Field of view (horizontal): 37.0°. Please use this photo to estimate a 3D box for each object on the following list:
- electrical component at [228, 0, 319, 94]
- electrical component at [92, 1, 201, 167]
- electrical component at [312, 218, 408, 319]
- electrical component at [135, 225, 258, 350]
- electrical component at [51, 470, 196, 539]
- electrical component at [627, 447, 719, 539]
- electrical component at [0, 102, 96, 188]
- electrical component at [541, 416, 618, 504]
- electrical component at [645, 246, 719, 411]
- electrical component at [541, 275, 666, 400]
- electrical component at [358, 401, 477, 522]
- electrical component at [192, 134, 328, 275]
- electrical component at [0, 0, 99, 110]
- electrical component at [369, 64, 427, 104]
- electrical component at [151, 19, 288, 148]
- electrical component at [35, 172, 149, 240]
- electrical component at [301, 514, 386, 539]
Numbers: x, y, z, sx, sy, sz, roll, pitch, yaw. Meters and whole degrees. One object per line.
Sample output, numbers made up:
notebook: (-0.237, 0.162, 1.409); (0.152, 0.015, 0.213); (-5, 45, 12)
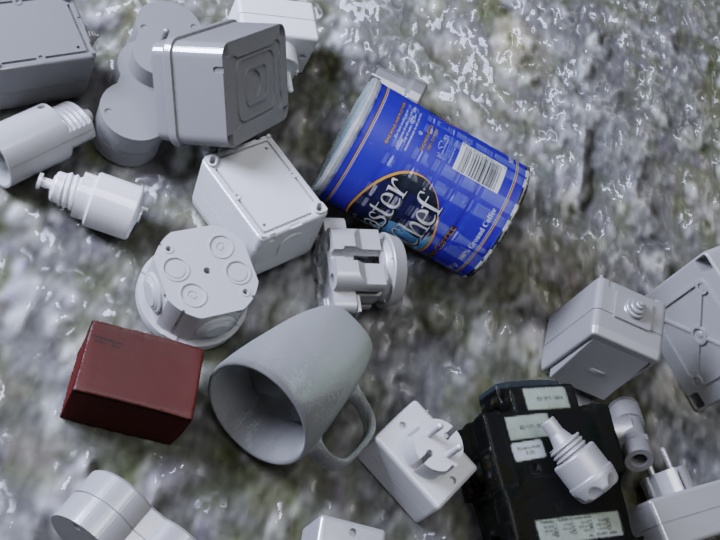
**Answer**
electrical component: (-0.071, -0.177, 0.877); (0.066, 0.047, 0.076); (1, 63, -24)
electrical component: (-0.156, -0.151, 0.809); (0.052, 0.073, 0.138); (21, 57, -12)
electrical component: (0.000, 0.000, 0.806); (0.057, 0.058, 0.078); (1, 63, -20)
electrical component: (-0.113, 0.011, 0.753); (0.080, 0.051, 0.080); (11, 60, -19)
electrical component: (-0.131, 0.191, 0.645); (0.138, 0.052, 0.073); (40, 54, 0)
electrical component: (0.239, 0.173, 0.824); (0.083, 0.047, 0.075); (-8, 67, -27)
electrical component: (-0.226, -0.095, 0.765); (0.081, 0.043, 0.043); (-34, 80, -34)
electrical component: (0.149, 0.129, 0.746); (0.035, 0.035, 0.061); (-29, 76, -33)
electrical component: (0.298, 0.045, 0.883); (0.056, 0.108, 0.108); (-18, 72, -28)
electrical component: (0.192, 0.053, 0.839); (0.062, 0.096, 0.061); (23, 57, -11)
electrical component: (0.047, 0.127, 0.745); (0.065, 0.076, 0.047); (47, 55, 6)
electrical component: (-0.080, -0.050, 0.800); (0.062, 0.061, 0.096); (-25, 68, -32)
electrical component: (-0.238, -0.158, 0.784); (0.096, 0.061, 0.061); (-16, 71, -30)
electrical component: (0.028, -0.149, 0.912); (0.046, 0.040, 0.040); (27, 55, -1)
electrical component: (-0.102, -0.140, 0.798); (0.057, 0.078, 0.113); (6, 22, 19)
electrical component: (-0.189, -0.050, 0.759); (0.078, 0.040, 0.040); (19, 57, -13)
electrical component: (-0.009, 0.199, 0.681); (0.047, 0.075, 0.083); (18, 58, -15)
